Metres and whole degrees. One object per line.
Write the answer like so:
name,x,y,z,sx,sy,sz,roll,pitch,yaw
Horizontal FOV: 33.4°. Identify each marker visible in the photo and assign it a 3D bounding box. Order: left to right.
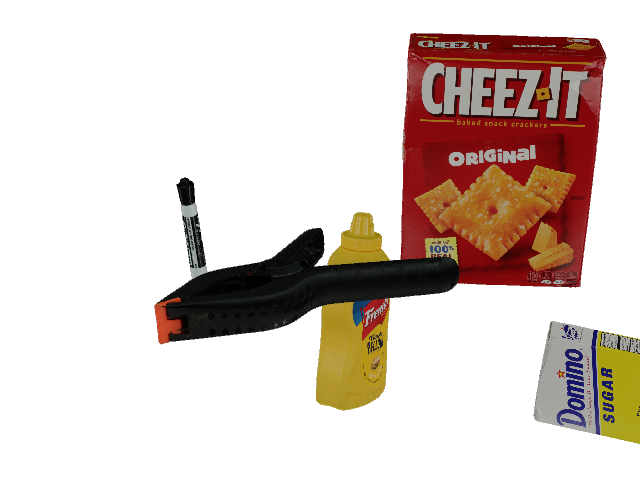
marker,-0.142,-0.013,1.180,0.020,0.121,0.020,-5,27,2

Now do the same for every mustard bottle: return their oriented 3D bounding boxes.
mustard bottle,0.036,0.067,1.071,0.058,0.192,0.096,11,16,31

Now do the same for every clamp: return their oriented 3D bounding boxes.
clamp,-0.017,0.033,0.749,0.165,0.036,0.209,8,19,44

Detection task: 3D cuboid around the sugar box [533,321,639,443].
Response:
sugar box,0.293,0.140,0.992,0.176,0.093,0.048,9,22,12

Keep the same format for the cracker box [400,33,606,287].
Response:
cracker box,0.154,-0.067,0.933,0.164,0.214,0.072,3,24,5
